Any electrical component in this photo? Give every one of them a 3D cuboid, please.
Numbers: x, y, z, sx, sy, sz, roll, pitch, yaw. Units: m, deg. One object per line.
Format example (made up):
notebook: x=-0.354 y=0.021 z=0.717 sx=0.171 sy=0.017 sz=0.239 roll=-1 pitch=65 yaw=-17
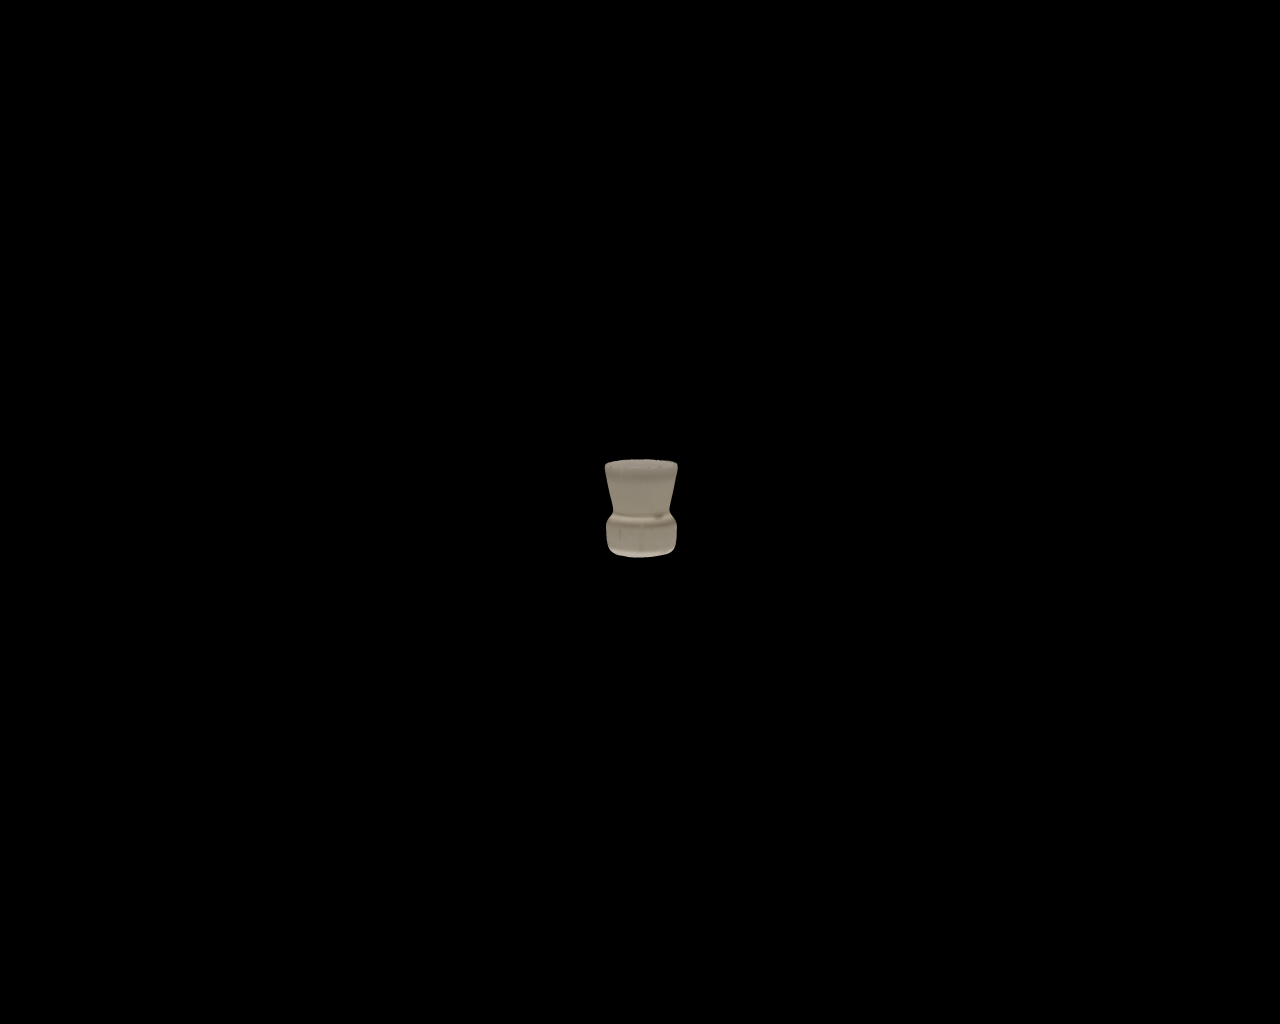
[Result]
electrical component: x=0.001 y=-0.003 z=0.650 sx=0.045 sy=0.055 sz=0.045 roll=0 pitch=9 yaw=0
